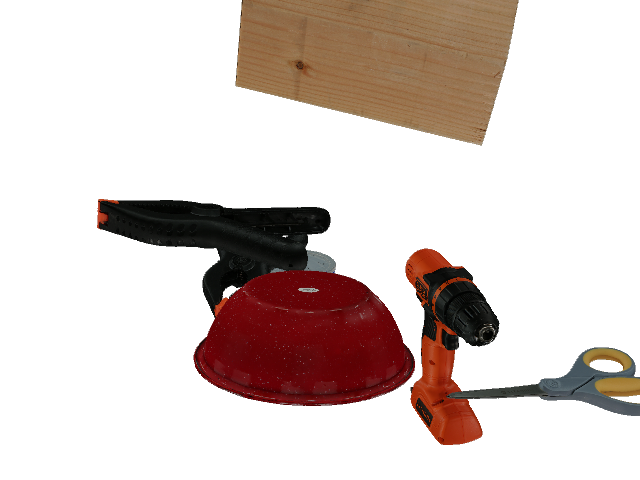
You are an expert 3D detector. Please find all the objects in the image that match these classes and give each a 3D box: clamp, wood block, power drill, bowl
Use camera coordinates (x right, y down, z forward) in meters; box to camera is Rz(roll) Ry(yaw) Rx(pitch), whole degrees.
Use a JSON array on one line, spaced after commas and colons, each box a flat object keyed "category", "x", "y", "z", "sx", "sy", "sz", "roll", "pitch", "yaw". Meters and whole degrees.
[{"category": "clamp", "x": -0.081, "y": 0.033, "z": 1.256, "sx": 0.120, "sy": 0.039, "sz": 0.171, "roll": -2, "pitch": 41, "yaw": 9}, {"category": "clamp", "x": -0.096, "y": -0.010, "z": 0.937, "sx": 0.210, "sy": 0.036, "sz": 0.164, "roll": 5, "pitch": 13, "yaw": 0}, {"category": "wood block", "x": 0.045, "y": -0.159, "z": 0.860, "sx": 0.206, "sy": 0.090, "sz": 0.091, "roll": 14, "pitch": -43, "yaw": 5}, {"category": "power drill", "x": 0.141, "y": 0.120, "z": 1.141, "sx": 0.057, "sy": 0.188, "sz": 0.184, "roll": -6, "pitch": 23, "yaw": -12}, {"category": "bowl", "x": -0.010, "y": 0.061, "z": 0.769, "sx": 0.162, "sy": 0.055, "sz": 0.162, "roll": 2, "pitch": 16, "yaw": -1}]

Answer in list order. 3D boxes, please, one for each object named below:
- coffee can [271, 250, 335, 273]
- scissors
[{"category": "coffee can", "x": -0.032, "y": 0.095, "z": 1.453, "sx": 0.103, "sy": 0.140, "sz": 0.103, "roll": 2, "pitch": 19, "yaw": -1}, {"category": "scissors", "x": 0.204, "y": 0.119, "z": 0.933, "sx": 0.201, "sy": 0.016, "sz": 0.096, "roll": 6, "pitch": 28, "yaw": -4}]
